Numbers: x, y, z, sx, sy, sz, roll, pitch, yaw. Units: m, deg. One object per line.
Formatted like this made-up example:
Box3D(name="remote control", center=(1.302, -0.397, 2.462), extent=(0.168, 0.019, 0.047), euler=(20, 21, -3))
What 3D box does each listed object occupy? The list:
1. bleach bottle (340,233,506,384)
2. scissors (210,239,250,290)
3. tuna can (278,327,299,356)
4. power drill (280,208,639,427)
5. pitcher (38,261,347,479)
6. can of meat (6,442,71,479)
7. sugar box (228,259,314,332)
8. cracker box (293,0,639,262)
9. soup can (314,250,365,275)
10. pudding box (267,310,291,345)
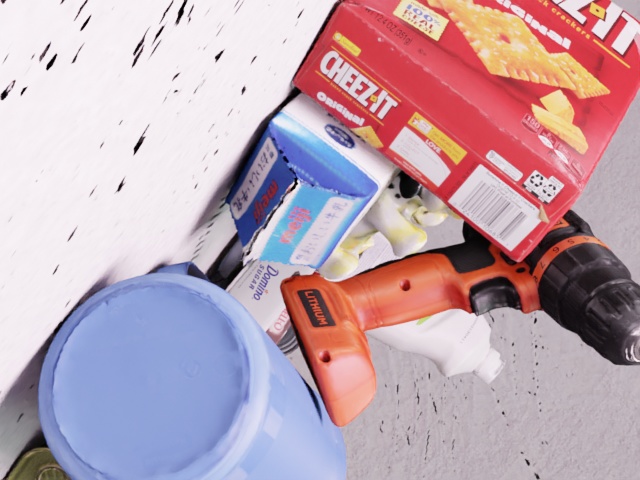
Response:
Box3D(name="bleach bottle", center=(0.064, 0.057, 1.019), extent=(0.102, 0.251, 0.068), euler=(-51, 176, -24))
Box3D(name="scissors", center=(-0.031, -0.028, 0.857), extent=(0.201, 0.016, 0.096), euler=(-52, 180, -15))
Box3D(name="tuna can", center=(-0.050, 0.077, 1.100), extent=(0.086, 0.086, 0.033), euler=(-54, 177, 19))
Box3D(name="power drill", center=(0.081, 0.041, 0.618), extent=(0.187, 0.057, 0.184), euler=(-19, -153, -7))
Box3D(name="pitcher", center=(-0.065, 0.095, 0.584), extent=(0.145, 0.149, 0.243), euler=(-54, 163, -14))
Box3D(name="can of meat", center=(-0.163, 0.162, 0.664), extent=(0.102, 0.057, 0.084), euler=(-53, 179, 14))
Box3D(name="sugar box", center=(-0.058, 0.055, 0.861), extent=(0.093, 0.048, 0.176), euler=(-51, 178, -20))
Box3D(name="cracker box", center=(0.106, -0.109, 0.646), extent=(0.213, 0.164, 0.072), euler=(-49, 177, -47))
Box3D(name="soup can", center=(-0.006, 0.001, 0.930), extent=(0.068, 0.068, 0.102), euler=(-52, -172, -16))
Box3D(name="pudding box", center=(-0.074, 0.114, 1.016), extent=(0.113, 0.039, 0.090), euler=(-52, 180, -33))
